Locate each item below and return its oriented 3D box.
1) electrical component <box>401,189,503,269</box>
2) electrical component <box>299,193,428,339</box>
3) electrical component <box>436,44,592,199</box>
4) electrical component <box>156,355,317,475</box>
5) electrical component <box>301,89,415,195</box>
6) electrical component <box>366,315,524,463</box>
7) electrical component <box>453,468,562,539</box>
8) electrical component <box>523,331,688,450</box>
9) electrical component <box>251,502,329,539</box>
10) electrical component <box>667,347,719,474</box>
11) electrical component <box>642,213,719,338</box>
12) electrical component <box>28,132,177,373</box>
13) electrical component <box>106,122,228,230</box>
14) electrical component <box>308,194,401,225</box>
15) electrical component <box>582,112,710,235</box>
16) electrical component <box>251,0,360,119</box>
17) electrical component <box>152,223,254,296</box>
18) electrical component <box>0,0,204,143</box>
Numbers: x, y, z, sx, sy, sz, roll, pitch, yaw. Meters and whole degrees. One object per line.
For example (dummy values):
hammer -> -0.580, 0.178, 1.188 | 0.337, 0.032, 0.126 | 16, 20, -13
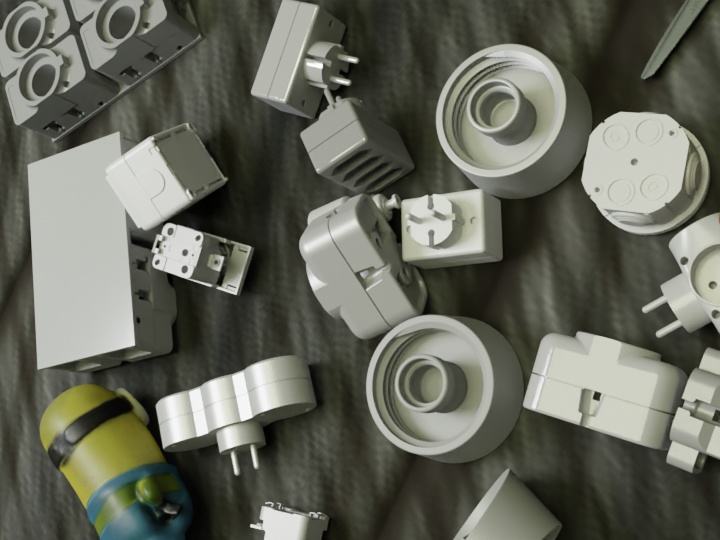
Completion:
electrical component -> 0.059, -0.033, 0.779 | 0.066, 0.077, 0.047 | -7, 77, 27
electrical component -> 0.000, 0.000, 0.798 | 0.059, 0.053, 0.095 | -27, 106, 22
electrical component -> 0.107, -0.111, 0.778 | 0.108, 0.060, 0.108 | -6, 78, 27
electrical component -> -0.095, 0.123, 0.847 | 0.138, 0.052, 0.073 | -22, 71, 24
electrical component -> -0.008, -0.106, 0.826 | 0.047, 0.083, 0.075 | -32, 67, 20
electrical component -> 0.056, 0.083, 0.768 | 0.108, 0.060, 0.108 | -6, 78, 27
electrical component -> 0.086, 0.185, 0.714 | 0.064, 0.099, 0.099 | 40, 100, 22
electrical component -> 0.164, 0.077, 0.714 | 0.095, 0.054, 0.059 | 15, 88, 30
electrical component -> -0.054, 0.211, 0.813 | 0.081, 0.042, 0.063 | 7, 82, 29
electrical component -> 0.234, 0.095, 0.672 | 0.057, 0.058, 0.078 | 20, 90, 33
electrical component -> 0.223, 0.015, 0.700 | 0.079, 0.044, 0.077 | -33, 66, 20
electrical component -> -0.225, -0.012, 0.938 | 0.105, 0.060, 0.186 | -14, 74, 26
electrical component -> -0.161, -0.079, 0.903 | 0.061, 0.096, 0.061 | -30, 97, 21
electrical component -> -0.004, -0.039, 0.836 | 0.078, 0.040, 0.040 | -23, 70, 22
electrical component -> 0.192, -0.067, 0.729 | 0.080, 0.051, 0.080 | -6, 77, 28
electrical component -> -0.035, -0.167, 0.873 | 0.076, 0.047, 0.083 | 19, 90, 30
electrical component -> -0.133, -0.011, 0.887 | 0.081, 0.064, 0.042 | 16, 87, 30
electrical component -> -0.248, -0.215, 0.991 | 0.186, 0.060, 0.105 | -30, 68, 20
